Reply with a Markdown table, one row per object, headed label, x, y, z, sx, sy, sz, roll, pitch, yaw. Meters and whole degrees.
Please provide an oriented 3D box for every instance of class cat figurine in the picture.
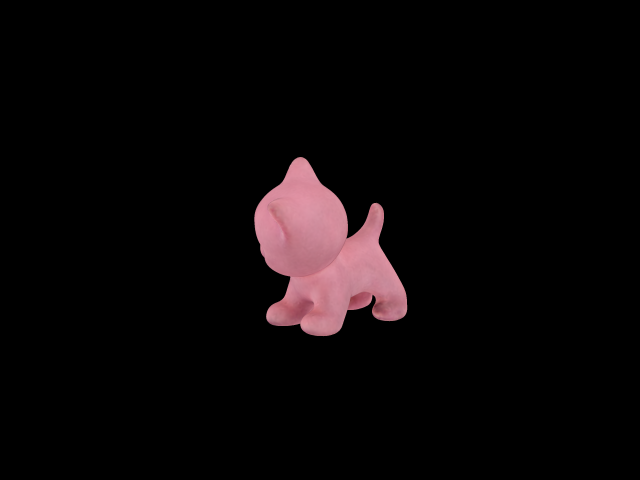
| label | x | y | z | sx | sy | sz | roll | pitch | yaw |
| --- | --- | --- | --- | --- | --- | --- | --- | --- | --- |
| cat figurine | 0.004 | 0.001 | 0.400 | 0.128 | 0.118 | 0.067 | -6 | 9 | -42 |
